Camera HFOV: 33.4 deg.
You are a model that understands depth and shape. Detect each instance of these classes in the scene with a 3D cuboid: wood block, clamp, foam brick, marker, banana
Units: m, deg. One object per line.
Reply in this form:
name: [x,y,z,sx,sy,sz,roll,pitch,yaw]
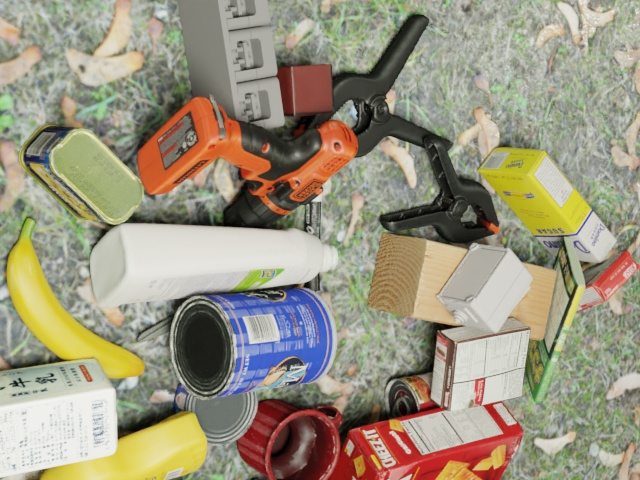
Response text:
wood block: [0.170,0.057,1.264,0.205,0.090,0.091,13,88,-33]
clamp: [0.065,-0.141,1.203,0.209,0.036,0.164,-32,113,-27]
foam brick: [-0.027,-0.157,1.117,0.052,0.078,0.051,-10,101,-33]
marker: [-0.008,0.001,1.185,0.020,0.020,0.121,-3,98,-32]
banana: [-0.245,0.075,1.033,0.069,0.037,0.197,-41,116,-20]
clamp: [0.155,-0.052,1.262,0.171,0.039,0.120,13,110,-40]

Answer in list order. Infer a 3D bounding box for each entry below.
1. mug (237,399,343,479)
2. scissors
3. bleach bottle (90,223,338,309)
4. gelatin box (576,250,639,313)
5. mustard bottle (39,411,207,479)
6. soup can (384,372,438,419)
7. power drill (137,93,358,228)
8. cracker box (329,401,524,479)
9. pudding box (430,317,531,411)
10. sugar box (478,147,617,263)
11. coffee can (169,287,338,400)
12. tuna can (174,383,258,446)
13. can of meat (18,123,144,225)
mug: [-0.029,0.215,1.162,0.117,0.082,0.093,-32,112,-25]
scissors: [-0.105,0.043,1.132,0.201,0.016,0.096,-10,100,-31]
bleach bottle: [-0.097,0.023,1.082,0.250,0.103,0.068,-1,69,-33]
gelatin box: [0.341,0.055,1.313,0.073,0.089,0.030,-38,91,-26]
mustard bottle: [-0.209,0.230,1.046,0.191,0.096,0.058,-19,71,-28]
soup can: [0.137,0.189,1.273,0.102,0.069,0.068,-9,101,-31]
power drill: [-0.081,-0.066,1.035,0.187,0.185,0.057,9,51,-46]
cracker box: [0.113,0.274,1.226,0.213,0.072,0.164,-7,133,-32]
pudding box: [0.184,0.142,1.217,0.113,0.039,0.090,-7,110,-31]
sugar box: [0.281,-0.042,1.319,0.176,0.093,0.048,46,72,-28]
coffee can: [-0.066,0.103,1.085,0.140,0.103,0.103,-2,98,-45]
tuna can: [-0.111,0.173,1.134,0.085,0.034,0.086,-5,99,-32]
can of meat: [-0.223,-0.061,1.002,0.102,0.084,0.057,47,72,-28]
